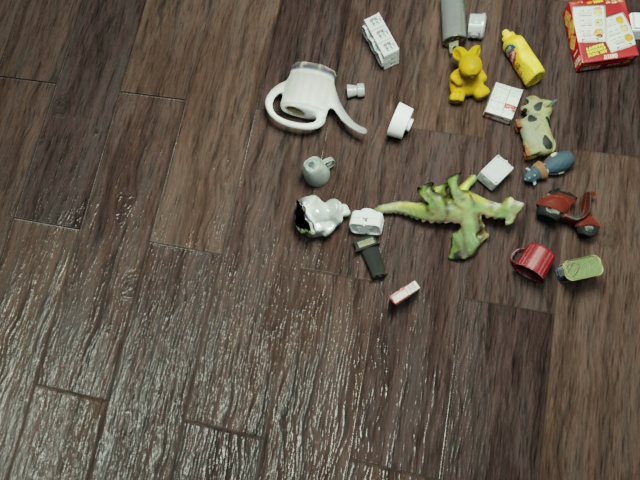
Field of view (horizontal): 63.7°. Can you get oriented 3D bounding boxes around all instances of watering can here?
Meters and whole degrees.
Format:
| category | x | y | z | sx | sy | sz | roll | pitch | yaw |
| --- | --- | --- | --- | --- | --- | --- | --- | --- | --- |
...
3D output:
| category | x | y | z | sx | sy | sz | roll | pitch | yaw |
| --- | --- | --- | --- | --- | --- | --- | --- | --- | --- |
| watering can | -0.001 | -0.449 | 1.644 | 0.348 | 0.103 | 0.226 | 12 | 79 | 11 |

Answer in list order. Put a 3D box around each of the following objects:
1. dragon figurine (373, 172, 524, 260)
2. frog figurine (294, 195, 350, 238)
| category | x | y | z | sx | sy | sz | roll | pitch | yaw |
| --- | --- | --- | --- | --- | --- | --- | --- | --- | --- |
| dragon figurine | 0.383 | -0.058 | 1.513 | 0.408 | 0.122 | 0.244 | -21 | 82 | 16 |
| frog figurine | 0.005 | -0.079 | 1.576 | 0.161 | 0.120 | 0.139 | -20 | 63 | -33 |
